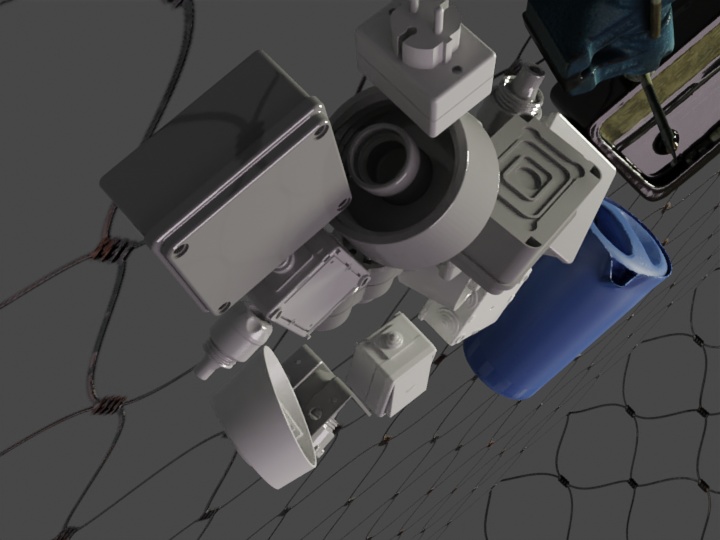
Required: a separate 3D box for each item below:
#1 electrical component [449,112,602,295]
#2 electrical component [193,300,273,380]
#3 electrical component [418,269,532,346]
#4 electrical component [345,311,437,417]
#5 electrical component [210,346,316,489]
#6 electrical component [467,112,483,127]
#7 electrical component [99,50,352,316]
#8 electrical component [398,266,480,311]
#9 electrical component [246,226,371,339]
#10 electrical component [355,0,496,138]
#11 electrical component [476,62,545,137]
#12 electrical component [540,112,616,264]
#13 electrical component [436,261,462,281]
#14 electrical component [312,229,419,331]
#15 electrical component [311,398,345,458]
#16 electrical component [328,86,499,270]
[{"bbox_3d":[0.103,-0.046,0.734,0.113,0.078,0.057,-43,170,-41],"label":"electrical component"},{"bbox_3d":[-0.091,0.051,0.743,0.061,0.035,0.035,-46,161,11],"label":"electrical component"},{"bbox_3d":[0.118,0.023,1.089,0.100,0.048,0.099,-23,151,-46],"label":"electrical component"},{"bbox_3d":[0.033,0.092,1.040,0.062,0.061,0.096,-35,159,-26],"label":"electrical component"},{"bbox_3d":[-0.070,0.117,0.837,0.064,0.099,0.099,-37,161,-2],"label":"electrical component"},{"bbox_3d":[0.044,-0.090,0.701,0.055,0.047,0.055,-38,160,-16],"label":"electrical component"},{"bbox_3d":[-0.065,-0.042,0.565,0.109,0.056,0.108,-41,161,-8],"label":"electrical component"},{"bbox_3d":[0.088,-0.013,0.964,0.099,0.064,0.099,-53,169,-14],"label":"electrical component"},{"bbox_3d":[-0.044,-0.005,0.679,0.062,0.061,0.096,-44,161,2],"label":"electrical component"},{"bbox_3d":[0.035,-0.124,0.583,0.047,0.065,0.076,-39,161,-14],"label":"electrical component"},{"bbox_3d":[0.113,-0.121,0.783,0.043,0.043,0.062,-25,151,-44],"label":"electrical component"},{"bbox_3d":[0.143,-0.065,0.842,0.100,0.048,0.099,35,79,-37],"label":"electrical component"},{"bbox_3d":[0.091,-0.044,0.889,0.089,0.050,0.055,-37,161,-20],"label":"electrical component"},{"bbox_3d":[0.000,0.000,0.793,0.138,0.052,0.073,-34,159,-29],"label":"electrical component"},{"bbox_3d":[-0.041,0.146,1.032,0.062,0.048,0.048,-48,162,-8],"label":"electrical component"},{"bbox_3d":[0.022,-0.059,0.638,0.108,0.108,0.060,-47,155,8],"label":"electrical component"}]
